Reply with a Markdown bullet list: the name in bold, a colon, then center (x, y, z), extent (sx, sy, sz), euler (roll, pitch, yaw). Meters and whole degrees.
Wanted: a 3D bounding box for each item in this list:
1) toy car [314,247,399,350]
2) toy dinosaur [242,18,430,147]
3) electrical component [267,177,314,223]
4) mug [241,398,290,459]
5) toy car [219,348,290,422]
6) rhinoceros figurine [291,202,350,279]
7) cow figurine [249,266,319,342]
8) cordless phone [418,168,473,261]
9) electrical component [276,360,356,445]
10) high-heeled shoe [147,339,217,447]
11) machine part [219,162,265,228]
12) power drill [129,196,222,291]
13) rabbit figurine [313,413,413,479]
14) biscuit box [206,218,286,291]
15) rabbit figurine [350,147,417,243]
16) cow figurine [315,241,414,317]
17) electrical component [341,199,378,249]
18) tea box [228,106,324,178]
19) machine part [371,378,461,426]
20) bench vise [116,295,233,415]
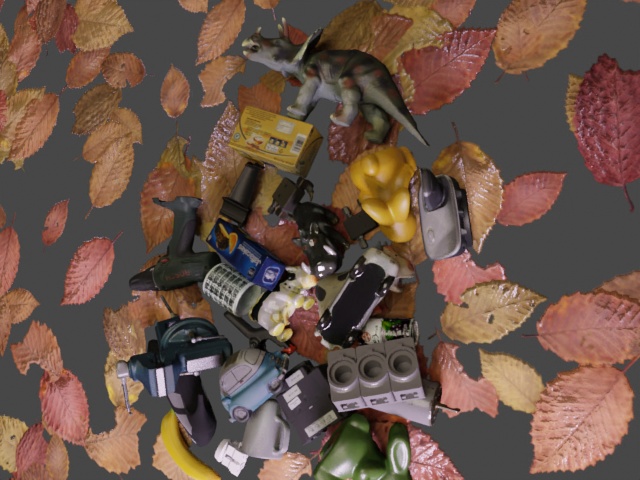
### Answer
- **toy car**: center (0.062, 0.107, 0.933), extent (0.073, 0.056, 0.201), euler (33, 106, 6)
- **toy dinosaur**: center (0.048, -0.307, 1.038), extent (0.405, 0.131, 0.192), euler (19, 93, 18)
- **electrical component**: center (-0.058, -0.083, 1.096), extent (0.102, 0.045, 0.078), euler (-59, 38, 5)
- **mug**: center (-0.099, 0.361, 1.037), extent (0.110, 0.080, 0.107), euler (-14, 65, 51)
- **toy car**: center (-0.137, 0.261, 1.021), extent (0.103, 0.109, 0.161), euler (43, 112, -12)
- **rhinoceros figurine**: center (-0.002, -0.003, 0.999), extent (0.073, 0.112, 0.190), euler (-34, 41, 15)
- **cow figurine**: center (-0.064, 0.106, 1.057), extent (0.098, 0.068, 0.167), euler (32, 83, 31)
- **cordless phone**: center (0.200, -0.044, 0.899), extent (0.089, 0.184, 0.146), euler (-8, 81, 18)
- **electrical component**: center (-0.014, 0.300, 1.025), extent (0.115, 0.058, 0.134), euler (-37, 71, 14)
- **high-heeled shoe**: center (-0.302, 0.326, 1.160), extent (0.249, 0.086, 0.145), euler (35, 130, 40)
- **machine part**: center (-0.164, -0.103, 1.147), extent (0.084, 0.039, 0.138), euler (31, 99, 28)
- **power drill**: center (-0.330, 0.008, 1.185), extent (0.232, 0.086, 0.207), euler (-4, 79, 22)
- **rabbit figurine**: center (0.099, 0.394, 0.953), extent (0.170, 0.121, 0.159), euler (37, 93, 4)
- **biscuit box**: center (-0.151, 0.025, 1.076), extent (0.203, 0.059, 0.062), euler (34, 94, 44)
- **rabbit figurine**: center (0.131, -0.075, 0.966), extent (0.122, 0.162, 0.173), euler (-18, 95, 9)
- **cow figurine**: center (0.081, 0.078, 0.996), extent (0.195, 0.085, 0.127), euler (-18, 84, 22)
- **electrical component**: center (0.081, -0.032, 1.038), extent (0.063, 0.021, 0.094), euler (-30, 73, 18)
- **tea box**: center (-0.091, -0.202, 1.103), extent (0.170, 0.068, 0.098), euler (23, 85, 26)
- **machine part**: center (0.125, 0.268, 0.955), extent (0.243, 0.079, 0.079), euler (11, 89, 25)
- **bench vise**: center (-0.300, 0.218, 1.087), extent (0.224, 0.241, 0.128), euler (-19, 116, -16)
